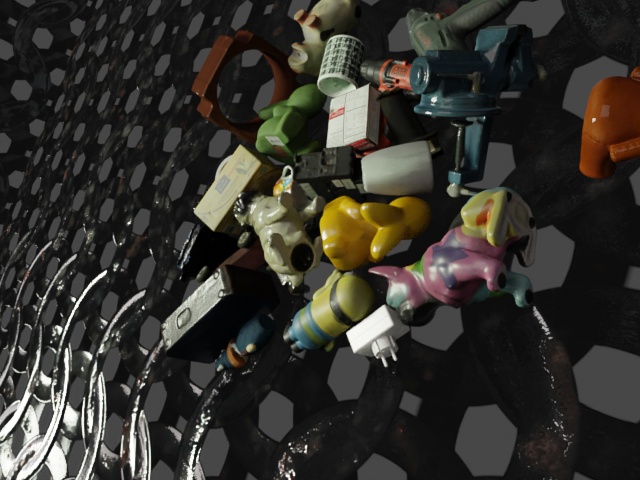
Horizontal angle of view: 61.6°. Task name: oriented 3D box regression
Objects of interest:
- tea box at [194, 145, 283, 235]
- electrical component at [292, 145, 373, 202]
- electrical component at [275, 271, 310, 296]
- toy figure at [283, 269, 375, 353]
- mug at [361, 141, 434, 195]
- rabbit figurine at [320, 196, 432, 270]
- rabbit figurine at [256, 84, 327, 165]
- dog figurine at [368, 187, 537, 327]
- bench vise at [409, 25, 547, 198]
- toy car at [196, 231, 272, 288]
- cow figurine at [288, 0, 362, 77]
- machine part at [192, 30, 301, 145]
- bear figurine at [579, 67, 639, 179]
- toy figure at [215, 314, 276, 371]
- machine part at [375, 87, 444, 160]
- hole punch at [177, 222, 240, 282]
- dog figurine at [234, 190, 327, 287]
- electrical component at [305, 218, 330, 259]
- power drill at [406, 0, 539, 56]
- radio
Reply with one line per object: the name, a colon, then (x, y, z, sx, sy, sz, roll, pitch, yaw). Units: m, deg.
tea box: (-0.163, -0.098, 1.084, 0.068, 0.098, 0.169, 40, 100, 20)
electrical component: (0.032, -0.111, 0.937, 0.134, 0.114, 0.058, -2, 71, 17)
electrical component: (-0.051, 0.056, 1.006, 0.078, 0.045, 0.102, -52, 46, 14)
toy figure: (0.016, 0.127, 0.884, 0.180, 0.082, 0.089, -40, 31, 21)
mug: (0.120, -0.106, 0.853, 0.107, 0.109, 0.081, -5, 72, 4)
rabbit figurine: (0.090, -0.026, 0.839, 0.173, 0.162, 0.121, -15, 88, 9)
rabbit figurine: (-0.048, -0.242, 1.105, 0.159, 0.121, 0.170, 4, 57, 49)
dog figurine: (0.178, 0.028, 0.760, 0.219, 0.108, 0.191, -6, 70, 45)
bench vise: (0.226, -0.183, 0.779, 0.129, 0.223, 0.240, 25, 121, 51)
toy car: (-0.167, 0.055, 1.087, 0.202, 0.089, 0.053, -37, 29, 29)
cow figurine: (0.008, -0.424, 1.115, 0.195, 0.127, 0.086, -48, 46, -1)
machine part: (-0.155, -0.325, 1.153, 0.087, 0.201, 0.201, 38, 100, 49)
bear figurine: (0.413, -0.134, 0.616, 0.196, 0.131, 0.120, 10, 81, 27)
toy figure: (-0.145, 0.204, 1.025, 0.058, 0.064, 0.154, 45, 115, 5)
machine part: (0.142, -0.185, 0.879, 0.084, 0.039, 0.138, -29, 97, 25)
hole punch: (-0.244, 0.026, 1.160, 0.092, 0.115, 0.142, 28, 93, 54)
dog figurine: (-0.088, -0.008, 0.974, 0.191, 0.121, 0.172, -1, 75, 51)
electrical component: (-0.002, -0.003, 1.001, 0.063, 0.021, 0.094, -23, 57, 35)
power drill: (0.239, -0.379, 0.884, 0.207, 0.086, 0.232, -28, 41, 26)
radio: (-0.199, 0.148, 1.047, 0.229, 0.131, 0.073, -43, 50, 23)
